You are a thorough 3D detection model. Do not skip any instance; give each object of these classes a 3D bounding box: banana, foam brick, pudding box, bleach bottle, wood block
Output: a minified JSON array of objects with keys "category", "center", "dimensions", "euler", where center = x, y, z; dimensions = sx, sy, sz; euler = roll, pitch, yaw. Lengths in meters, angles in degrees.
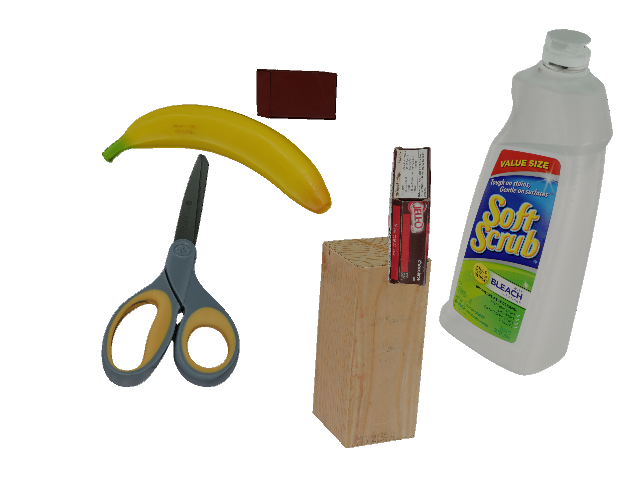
[{"category":"banana","center":[-0.078,-0.074,0.878],"dimensions":[0.198,0.069,0.037],"euler":[13,-10,14]},{"category":"foam brick","center":[-0.026,-0.158,1.157],"dimensions":[0.078,0.051,0.053],"euler":[-1,11,-18]},{"category":"pudding box","center":[0.083,-0.025,0.992],"dimensions":[0.039,0.090,0.113],"euler":[2,30,3]},{"category":"bleach bottle","center":[0.150,-0.030,0.767],"dimensions":[0.067,0.251,0.103],"euler":[-21,39,-35]},{"category":"wood block","center":[0.054,0.109,1.163],"dimensions":[0.090,0.206,0.091],"euler":[-4,19,-24]}]

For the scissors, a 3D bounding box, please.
[{"category":"scissors","center":[-0.079,0.022,0.726],"dimensions":[0.096,0.201,0.016],"euler":[20,-39,7]}]
